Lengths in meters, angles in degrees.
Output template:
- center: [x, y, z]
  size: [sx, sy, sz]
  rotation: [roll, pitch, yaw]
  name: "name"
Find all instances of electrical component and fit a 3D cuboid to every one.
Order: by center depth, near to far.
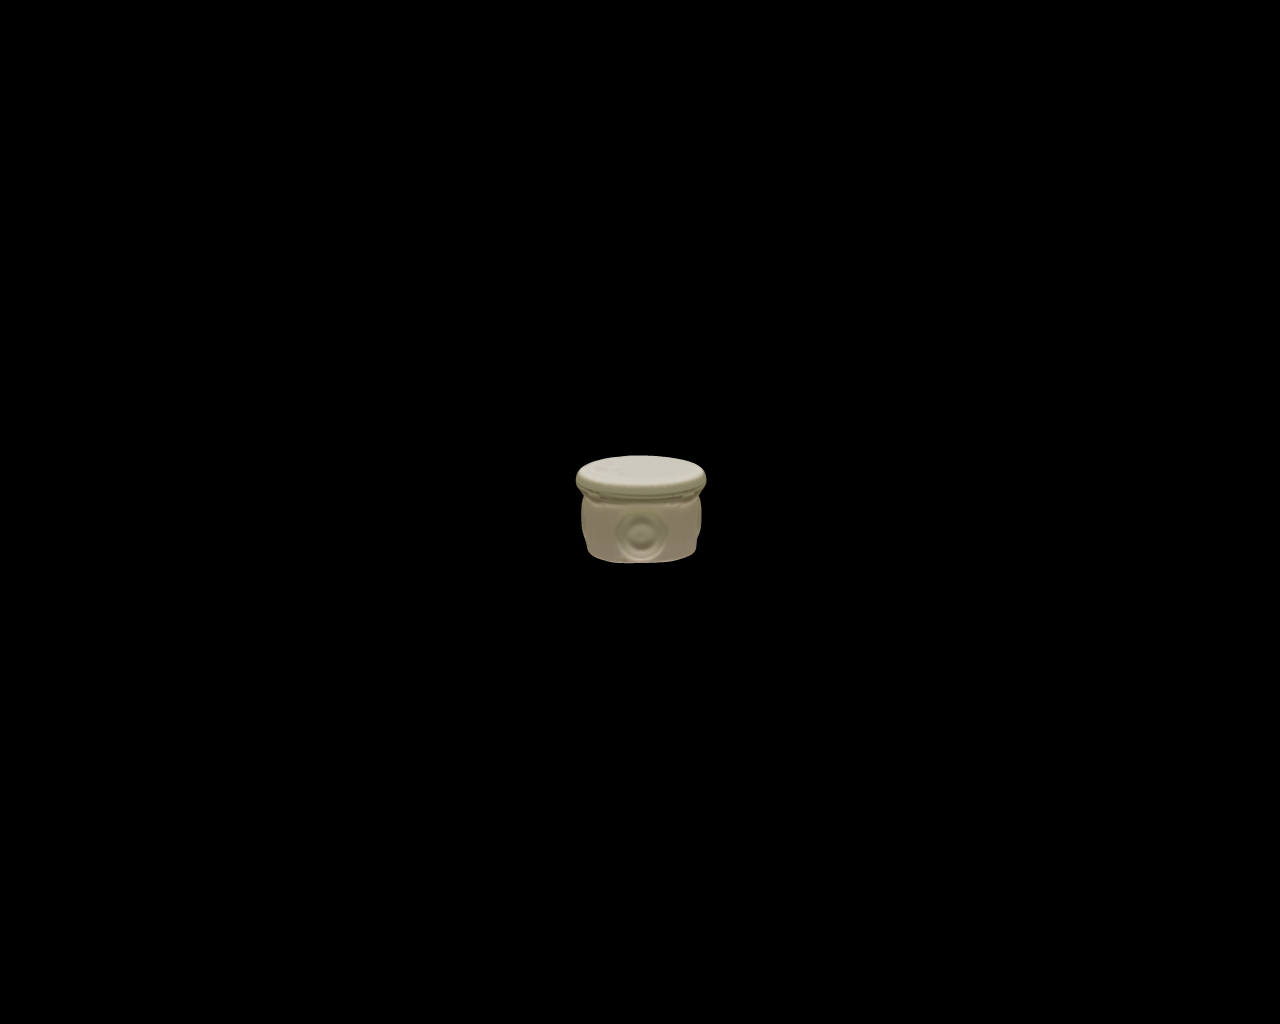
- center: [0.001, -0.003, 0.650]
  size: [0.080, 0.051, 0.080]
  rotation: [0, 16, 0]
  name: "electrical component"
